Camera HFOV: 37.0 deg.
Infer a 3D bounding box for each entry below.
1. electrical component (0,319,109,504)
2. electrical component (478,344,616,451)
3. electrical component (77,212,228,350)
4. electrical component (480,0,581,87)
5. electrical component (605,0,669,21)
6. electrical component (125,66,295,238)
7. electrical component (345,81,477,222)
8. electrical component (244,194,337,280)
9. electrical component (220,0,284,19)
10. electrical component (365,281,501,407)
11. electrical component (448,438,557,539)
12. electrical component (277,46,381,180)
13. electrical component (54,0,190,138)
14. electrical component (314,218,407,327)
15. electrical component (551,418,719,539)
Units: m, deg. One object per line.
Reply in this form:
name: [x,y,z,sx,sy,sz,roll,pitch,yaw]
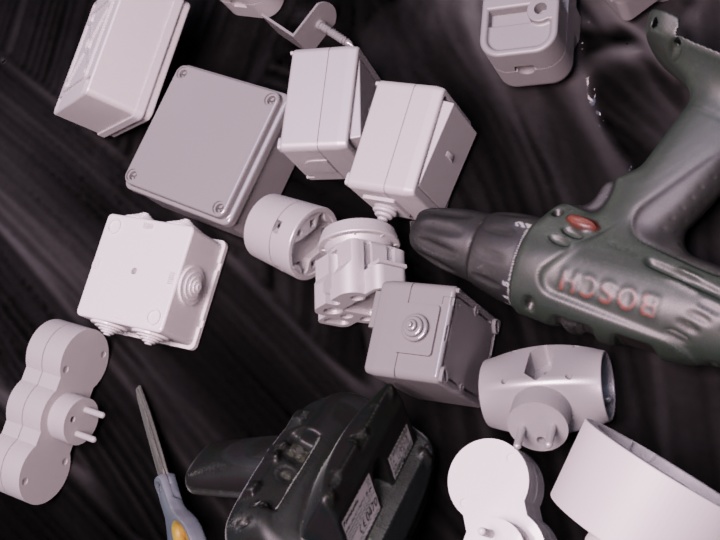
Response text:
electrical component: [-0.225,0.111,0.818,0.074,0.052,0.138,12,79,28]
electrical component: [0.112,0.084,0.660,0.077,0.043,0.079,-7,28,23]
electrical component: [-0.160,0.007,0.826,0.100,0.048,0.099,10,77,28]
electrical component: [0.121,-0.180,0.752,0.054,0.059,0.095,-2,72,25]
electrical component: [0.226,-0.270,0.733,0.186,0.060,0.105,-36,61,10]
electrical component: [-0.109,-0.091,0.831,0.109,0.056,0.108,21,82,30]
electrical component: [0.037,-0.076,0.754,0.061,0.062,0.096,11,78,28]
electrical component: [-0.051,-0.026,0.783,0.047,0.055,0.055,22,83,33]
electrical component: [-0.088,-0.263,0.878,0.054,0.059,0.095,13,79,28]
electrical component: [0.042,0.046,0.689,0.061,0.096,0.061,5,74,29]
electrical component: [0.085,0.168,0.640,0.052,0.074,0.138,-18,66,19]
electrical component: [-0.016,-0.121,0.793,0.061,0.062,0.096,0,73,20]
electrical component: [-0.195,-0.171,0.872,0.109,0.056,0.108,-4,67,61]
electrical component: [0.000,0.000,0.744,0.078,0.058,0.057,-31,54,50]
electrical component: [0.158,0.137,0.600,0.108,0.108,0.060,32,94,30]
